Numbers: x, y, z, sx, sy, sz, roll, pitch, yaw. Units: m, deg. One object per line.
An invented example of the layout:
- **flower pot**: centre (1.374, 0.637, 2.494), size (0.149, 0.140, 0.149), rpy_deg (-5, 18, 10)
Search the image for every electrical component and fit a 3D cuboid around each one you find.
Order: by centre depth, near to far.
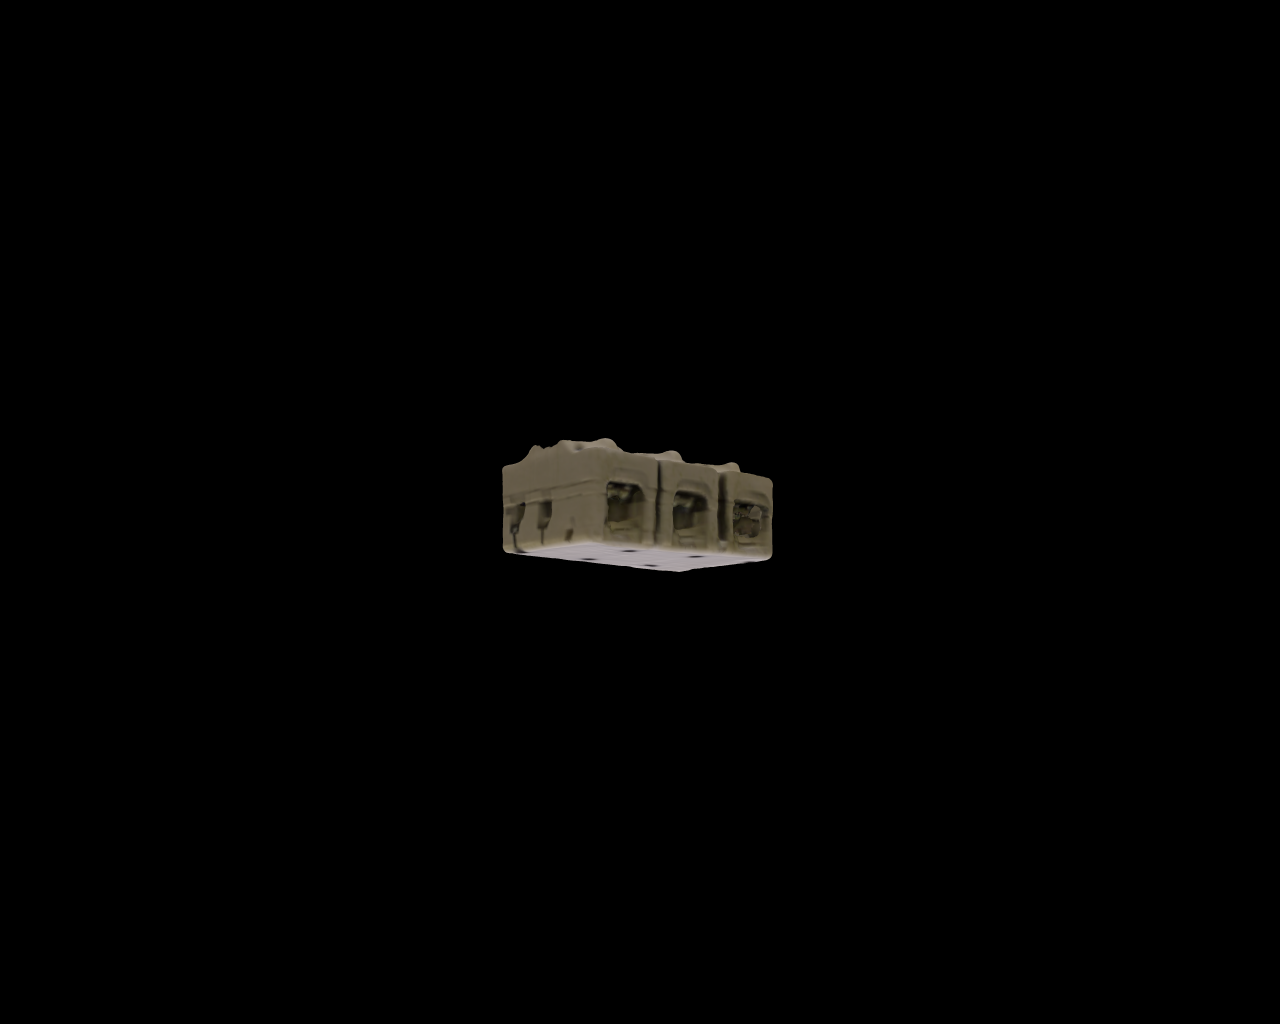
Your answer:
- **electrical component**: centre (0.001, -0.003, 0.650), size (0.150, 0.061, 0.089), rpy_deg (8, -11, -43)
